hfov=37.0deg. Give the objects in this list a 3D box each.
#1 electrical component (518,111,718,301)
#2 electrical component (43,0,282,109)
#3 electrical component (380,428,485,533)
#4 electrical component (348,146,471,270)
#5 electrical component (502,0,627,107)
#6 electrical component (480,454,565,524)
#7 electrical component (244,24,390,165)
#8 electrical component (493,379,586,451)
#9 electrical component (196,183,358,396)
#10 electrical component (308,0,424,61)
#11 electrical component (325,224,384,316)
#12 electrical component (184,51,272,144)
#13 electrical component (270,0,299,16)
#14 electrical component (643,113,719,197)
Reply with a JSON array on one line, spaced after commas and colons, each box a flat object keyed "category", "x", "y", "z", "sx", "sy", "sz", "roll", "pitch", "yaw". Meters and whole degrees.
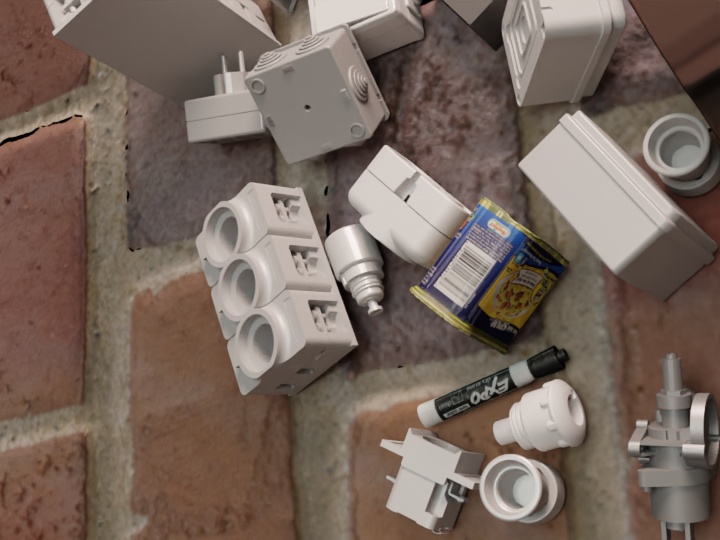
[{"category": "electrical component", "x": 0.176, "y": -0.041, "z": 0.727, "sx": 0.056, "sy": 0.109, "sz": 0.108, "roll": -45, "pitch": 59, "yaw": 16}, {"category": "electrical component", "x": -0.169, "y": -0.218, "z": 0.930, "sx": 0.105, "sy": 0.186, "sz": 0.060, "roll": -36, "pitch": 62, "yaw": 17}, {"category": "electrical component", "x": 0.053, "y": 0.154, "z": 0.786, "sx": 0.081, "sy": 0.042, "sz": 0.063, "roll": 20, "pitch": 91, "yaw": 34}, {"category": "electrical component", "x": 0.040, "y": -0.044, "z": 0.839, "sx": 0.095, "sy": 0.054, "sz": 0.059, "roll": 44, "pitch": 100, "yaw": 31}, {"category": "electrical component", "x": 0.144, "y": -0.176, "z": 0.775, "sx": 0.057, "sy": 0.113, "sz": 0.078, "roll": -7, "pitch": 71, "yaw": -4}, {"category": "electrical component", "x": 0.113, "y": 0.152, "z": 0.742, "sx": 0.045, "sy": 0.055, "sz": 0.045, "roll": -9, "pitch": 72, "yaw": 28}, {"category": "electrical component", "x": -0.036, "y": -0.142, "z": 0.885, "sx": 0.100, "sy": 0.099, "sz": 0.048, "roll": -16, "pitch": 25, "yaw": 26}, {"category": "electrical component", "x": 0.124, "y": 0.107, "z": 0.756, "sx": 0.062, "sy": 0.048, "sz": 0.048, "roll": -23, "pitch": 66, "yaw": 31}, {"category": "electrical component", "x": -0.074, "y": 0.016, "z": 0.870, "sx": 0.089, "sy": 0.062, "sz": 0.150, "roll": -41, "pitch": 59, "yaw": 37}, {"category": "electrical component", "x": 0.008, "y": -0.221, "z": 0.901, "sx": 0.096, "sy": 0.061, "sz": 0.061, "roll": -17, "pitch": 69, "yaw": 26}, {"category": "electrical component", "x": 0.000, "y": 0.000, "z": 0.859, "sx": 0.040, "sy": 0.040, "sz": 0.078, "roll": -30, "pitch": 64, "yaw": 20}, {"category": "electrical component", "x": -0.109, "y": -0.153, "z": 0.948, "sx": 0.083, "sy": 0.047, "sz": 0.075, "roll": -4, "pitch": 93, "yaw": 30}, {"category": "electrical component", "x": -0.050, "y": -0.271, "z": 0.960, "sx": 0.064, "sy": 0.042, "sz": 0.081, "roll": 18, "pitch": 87, "yaw": 31}, {"category": "electrical component", "x": 0.224, "y": -0.078, "z": 0.739, "sx": 0.045, "sy": 0.055, "sz": 0.045, "roll": -8, "pitch": 73, "yaw": 28}]
